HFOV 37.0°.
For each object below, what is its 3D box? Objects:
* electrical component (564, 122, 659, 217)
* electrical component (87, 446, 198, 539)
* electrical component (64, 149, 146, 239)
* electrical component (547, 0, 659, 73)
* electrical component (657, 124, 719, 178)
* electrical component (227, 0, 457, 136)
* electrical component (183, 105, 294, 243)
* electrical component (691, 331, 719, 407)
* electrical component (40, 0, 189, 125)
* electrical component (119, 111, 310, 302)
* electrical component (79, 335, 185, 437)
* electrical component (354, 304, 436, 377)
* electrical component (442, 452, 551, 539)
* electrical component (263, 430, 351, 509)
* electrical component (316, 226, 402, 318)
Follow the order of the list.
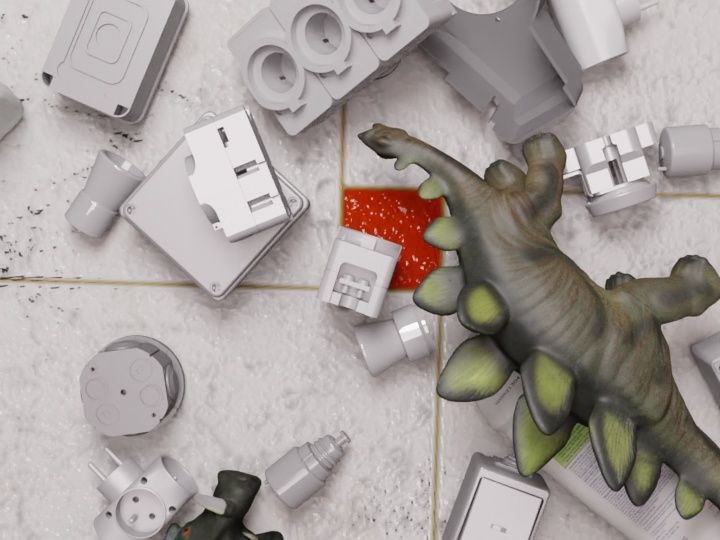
[{"bbox_3d":[0.199,-0.076,0.845,0.078,0.058,0.057,-18,91,7],"label":"electrical component"},{"bbox_3d":[-0.187,0.179,0.874,0.077,0.044,0.079,-44,91,3],"label":"electrical component"},{"bbox_3d":[-0.208,-0.058,0.866,0.044,0.044,0.065,36,98,0],"label":"electrical component"},{"bbox_3d":[0.194,-0.205,0.845,0.079,0.044,0.077,-22,92,2],"label":"electrical component"},{"bbox_3d":[0.273,-0.095,0.851,0.078,0.040,0.040,-4,93,1],"label":"electrical component"},{"bbox_3d":[-0.018,-0.181,0.810,0.150,0.062,0.089,-34,92,33],"label":"electrical component"},{"bbox_3d":[-0.093,-0.069,0.798,0.056,0.050,0.089,-22,93,2],"label":"electrical component"},{"bbox_3d":[0.314,0.091,0.852,0.062,0.061,0.096,-29,100,3],"label":"electrical component"},{"bbox_3d":[-0.192,-0.180,0.850,0.078,0.057,0.113,24,93,0],"label":"electrical component"},{"bbox_3d":[-0.113,-0.050,0.855,0.109,0.056,0.108,43,93,-1],"label":"electrical component"},{"bbox_3d":[-0.185,0.094,0.867,0.080,0.051,0.080,0,93,2],"label":"electrical component"},{"bbox_3d":[0.028,0.056,0.862,0.055,0.045,0.045,-21,92,2],"label":"electrical component"},{"bbox_3d":[0.111,0.191,0.859,0.062,0.061,0.096,20,93,0],"label":"electrical component"},{"bbox_3d":[-0.041,0.159,0.871,0.078,0.040,0.040,-39,91,3],"label":"electrical component"},{"bbox_3d":[0.000,0.000,0.838,0.050,0.089,0.055,18,93,1],"label":"electrical component"}]
